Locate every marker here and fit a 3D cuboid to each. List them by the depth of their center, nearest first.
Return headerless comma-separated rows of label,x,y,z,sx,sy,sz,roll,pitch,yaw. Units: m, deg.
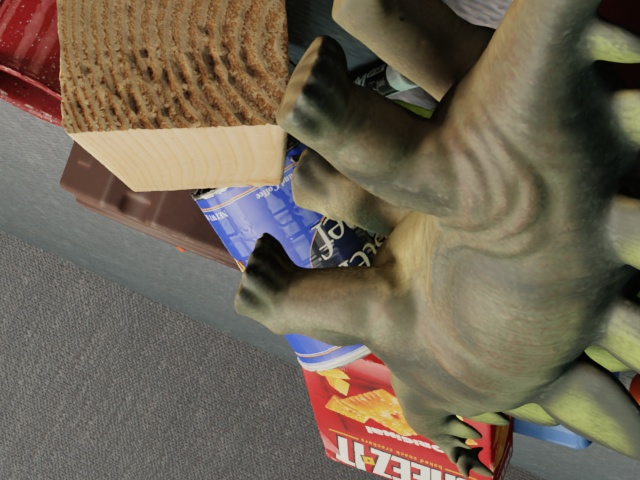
marker,0.026,-0.087,0.605,0.020,0.020,0.121,28,169,-18

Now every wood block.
wood block,-0.062,-0.080,0.516,0.091,0.090,0.206,-4,177,-3

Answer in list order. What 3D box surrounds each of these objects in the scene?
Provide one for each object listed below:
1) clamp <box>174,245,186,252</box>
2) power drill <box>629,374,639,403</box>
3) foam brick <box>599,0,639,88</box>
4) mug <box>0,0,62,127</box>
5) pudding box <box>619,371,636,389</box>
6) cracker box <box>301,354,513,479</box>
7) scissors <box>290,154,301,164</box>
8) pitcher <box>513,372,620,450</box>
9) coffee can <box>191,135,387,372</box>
clamp,-0.164,-0.057,1.012,0.120,0.039,0.171,28,150,29
power drill,0.381,0.162,0.917,0.187,0.057,0.184,28,172,-6
foam brick,0.124,-0.062,0.430,0.078,0.051,0.053,23,170,7
mug,-0.175,-0.130,0.666,0.117,0.081,0.093,29,168,-26
pudding box,0.262,0.134,1.084,0.113,0.039,0.090,20,167,14
cracker box,0.075,0.135,0.891,0.164,0.072,0.213,16,147,20
scissors,0.026,-0.025,0.615,0.096,0.016,0.201,58,-165,-8
pitcher,0.149,0.103,0.988,0.243,0.149,0.145,16,145,26
coffee can,-0.005,0.001,0.704,0.140,0.102,0.103,58,159,-14
